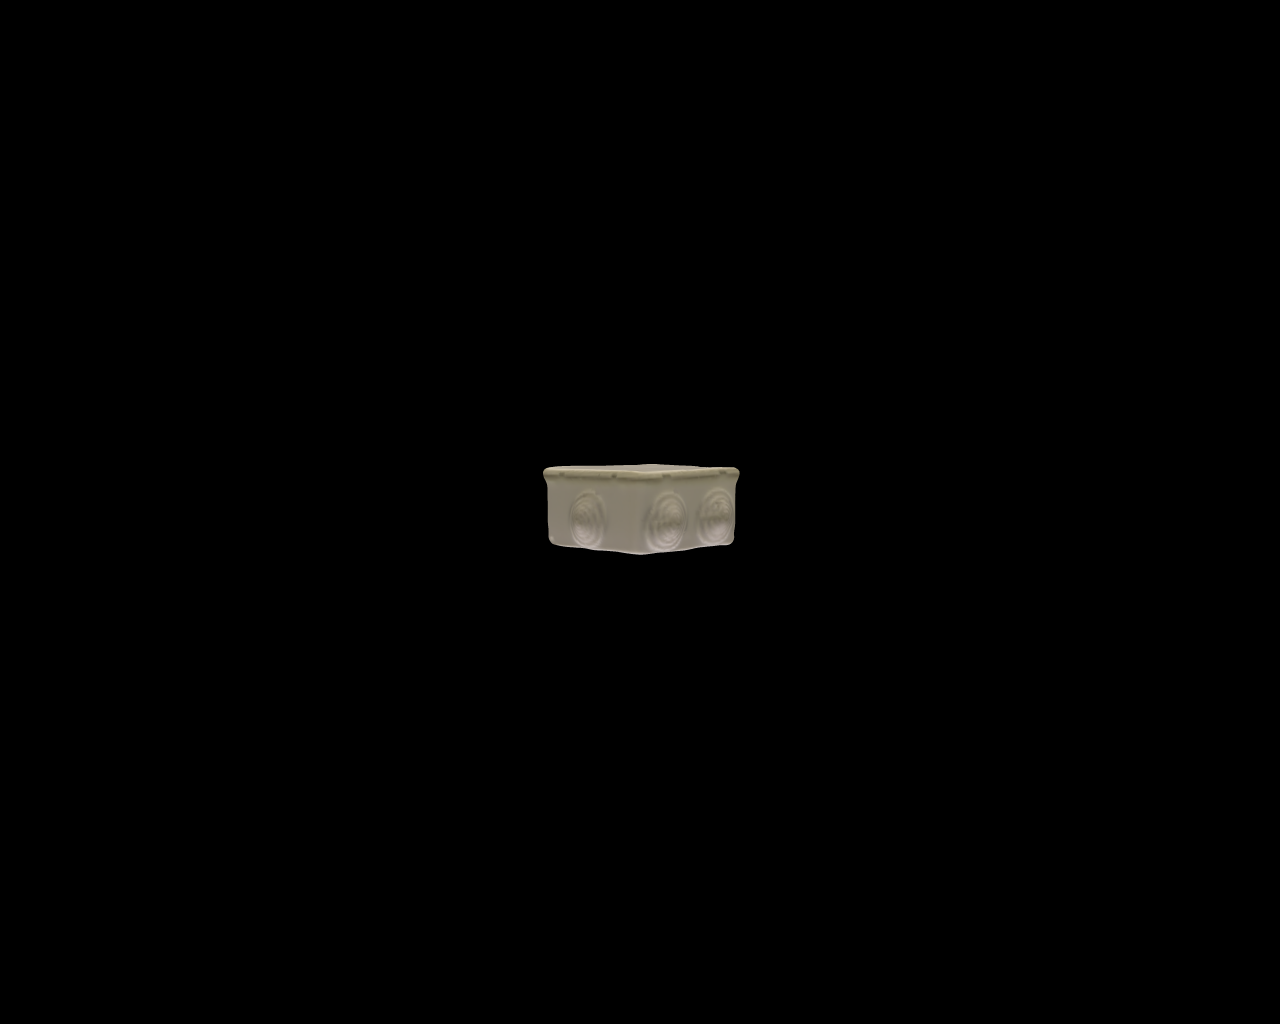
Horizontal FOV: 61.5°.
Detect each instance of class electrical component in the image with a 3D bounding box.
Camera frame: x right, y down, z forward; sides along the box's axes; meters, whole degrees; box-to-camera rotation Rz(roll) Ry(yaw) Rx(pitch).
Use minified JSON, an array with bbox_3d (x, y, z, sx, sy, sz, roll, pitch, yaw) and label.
[{"bbox_3d":[0.001,-0.003,0.650,0.100,0.048,0.100,-4,6,-43],"label":"electrical component"}]
